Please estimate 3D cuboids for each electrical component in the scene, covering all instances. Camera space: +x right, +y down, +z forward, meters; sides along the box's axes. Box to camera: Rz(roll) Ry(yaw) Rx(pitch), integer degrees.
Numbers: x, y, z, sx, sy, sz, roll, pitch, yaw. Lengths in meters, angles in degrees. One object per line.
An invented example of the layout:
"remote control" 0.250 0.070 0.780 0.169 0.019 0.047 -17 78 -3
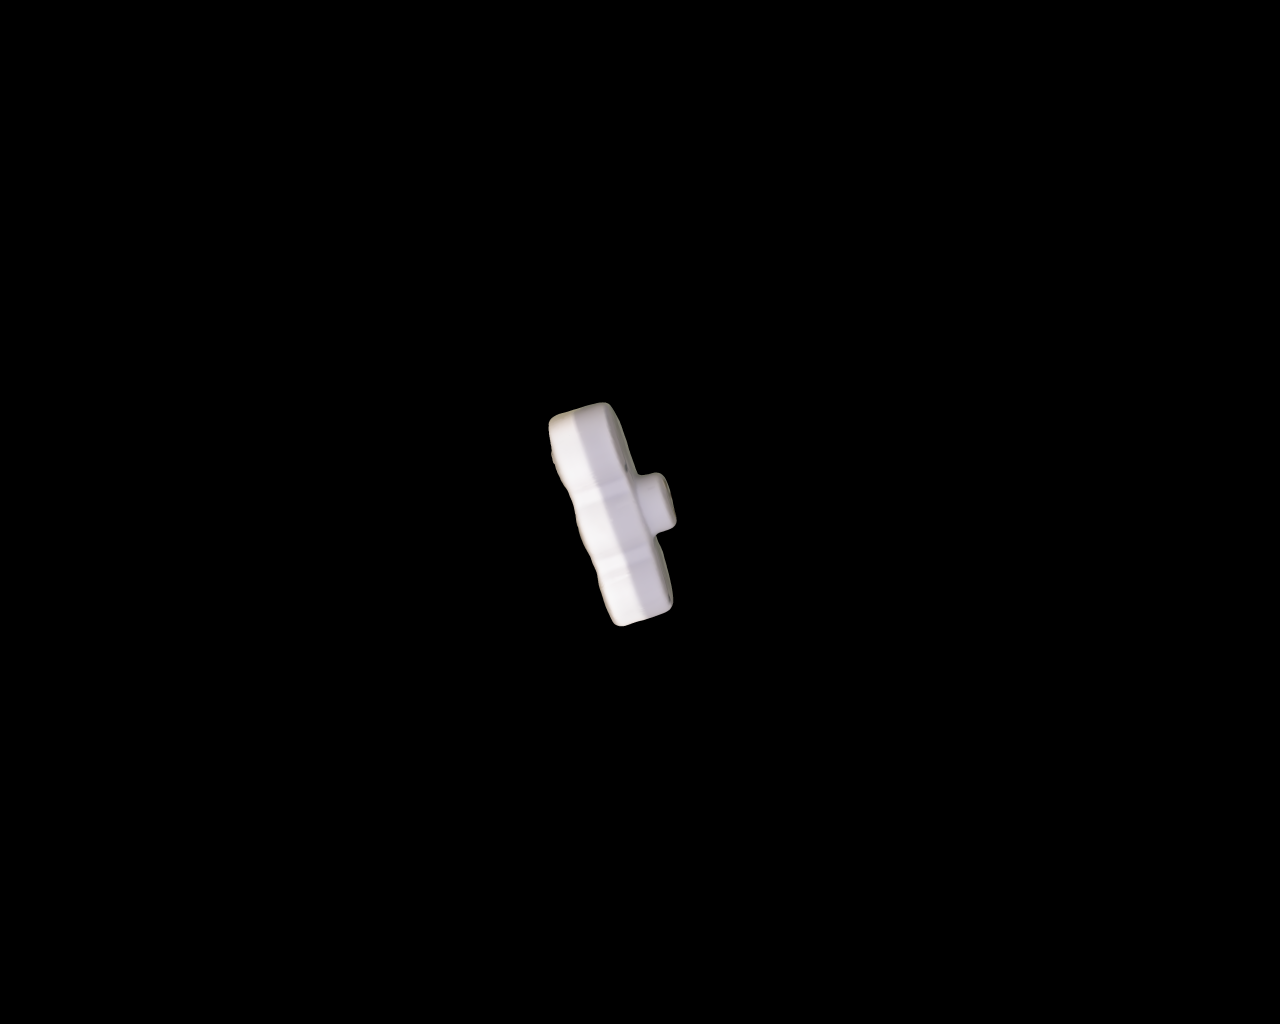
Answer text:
"electrical component" 0.001 -0.003 0.650 0.074 0.138 0.052 -17 15 5
